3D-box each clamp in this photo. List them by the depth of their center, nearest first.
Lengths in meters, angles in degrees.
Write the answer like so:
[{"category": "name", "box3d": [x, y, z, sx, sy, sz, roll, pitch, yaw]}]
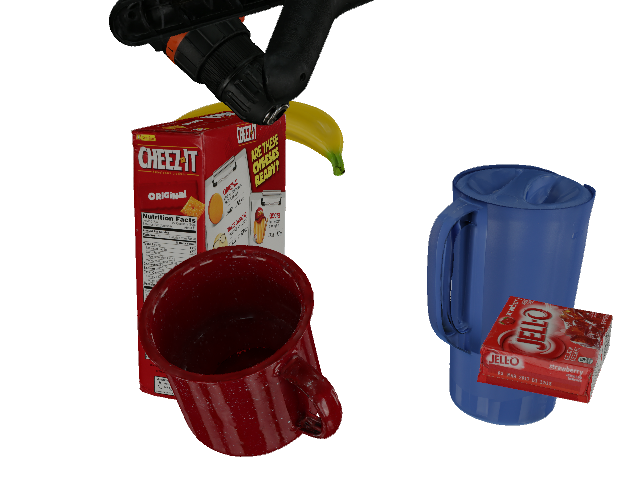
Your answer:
[{"category": "clamp", "box3d": [-0.004, -0.122, 0.512, 0.171, 0.039, 0.120, -35, 52, -21]}]

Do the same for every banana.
[{"category": "banana", "box3d": [-0.056, -0.111, 1.045, 0.198, 0.037, 0.069, 11, 46, 23]}]

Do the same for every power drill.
[{"category": "power drill", "box3d": [-0.043, -0.180, 0.737, 0.187, 0.184, 0.057, -37, -11, -34]}]

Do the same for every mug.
[{"category": "mug", "box3d": [-0.034, 0.068, 0.574, 0.117, 0.081, 0.093, 26, 56, 32]}]

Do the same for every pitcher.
[{"category": "pitcher", "box3d": [0.179, 0.056, 1.043, 0.149, 0.243, 0.145, 5, 21, 8]}]

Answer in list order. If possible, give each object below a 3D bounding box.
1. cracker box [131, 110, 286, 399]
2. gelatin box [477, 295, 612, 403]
[{"category": "cracker box", "box3d": [-0.089, 0.006, 0.885, 0.072, 0.214, 0.164, 5, 13, 20]}, {"category": "gelatin box", "box3d": [0.152, 0.071, 0.715, 0.073, 0.030, 0.089, 10, 23, 21]}]
